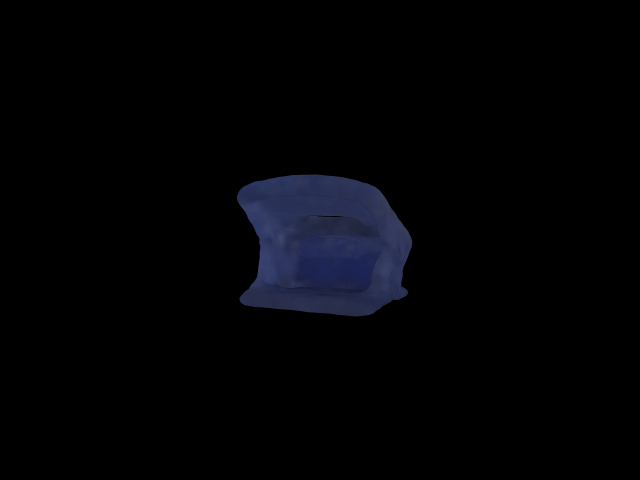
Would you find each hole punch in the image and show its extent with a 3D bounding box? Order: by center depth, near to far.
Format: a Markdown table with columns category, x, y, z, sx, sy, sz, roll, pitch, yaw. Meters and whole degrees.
| category | x | y | z | sx | sy | sz | roll | pitch | yaw |
| --- | --- | --- | --- | --- | --- | --- | --- | --- | --- |
| hole punch | 0.004 | 0.001 | 0.400 | 0.108 | 0.091 | 0.101 | 2 | 5 | 24 |
